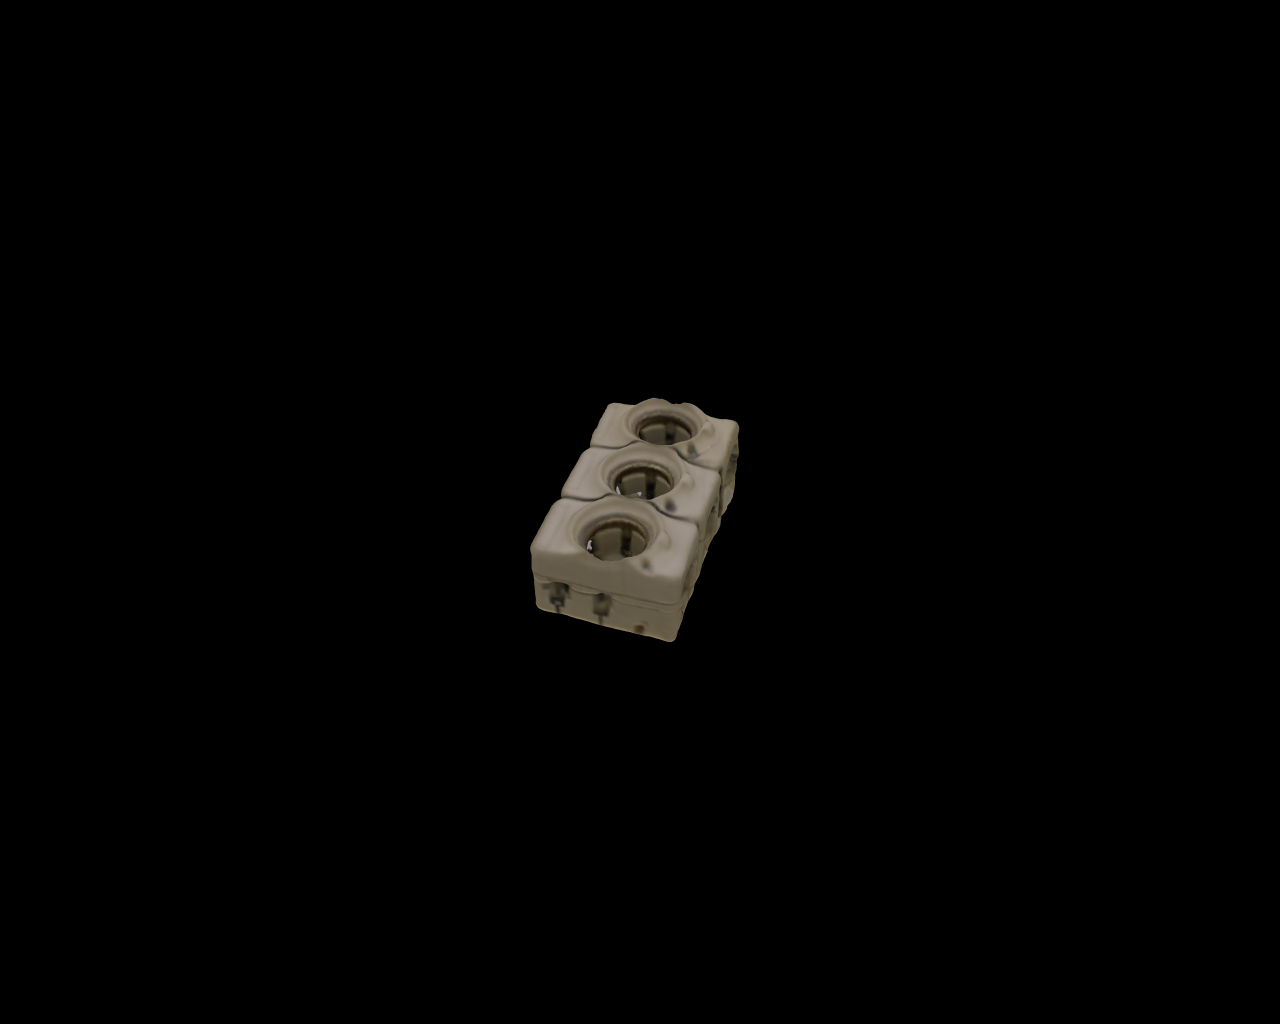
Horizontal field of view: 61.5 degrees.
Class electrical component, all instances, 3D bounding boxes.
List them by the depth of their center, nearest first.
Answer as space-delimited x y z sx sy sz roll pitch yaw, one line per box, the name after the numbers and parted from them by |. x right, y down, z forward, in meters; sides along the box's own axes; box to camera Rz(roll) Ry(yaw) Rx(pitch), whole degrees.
0.001 -0.003 0.650 0.089 0.061 0.150 11 43 12 | electrical component
